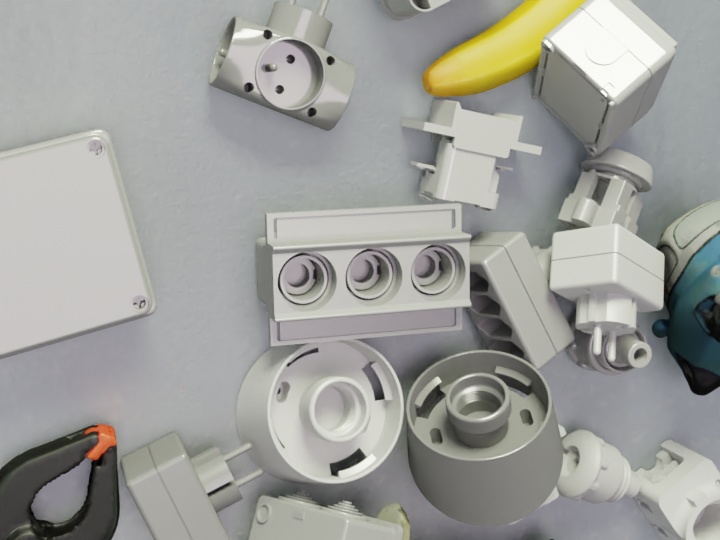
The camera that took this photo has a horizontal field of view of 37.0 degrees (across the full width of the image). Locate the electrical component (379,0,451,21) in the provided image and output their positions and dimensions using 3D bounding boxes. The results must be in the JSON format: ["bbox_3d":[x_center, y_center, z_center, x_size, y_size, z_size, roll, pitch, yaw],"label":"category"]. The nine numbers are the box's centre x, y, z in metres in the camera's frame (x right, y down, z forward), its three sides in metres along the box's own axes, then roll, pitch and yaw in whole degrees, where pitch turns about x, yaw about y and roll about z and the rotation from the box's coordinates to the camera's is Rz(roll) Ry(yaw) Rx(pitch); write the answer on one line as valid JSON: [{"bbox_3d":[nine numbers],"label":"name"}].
[{"bbox_3d":[0.033,-0.215,0.641,0.078,0.057,0.113,-29,106,-11],"label":"electrical component"}]

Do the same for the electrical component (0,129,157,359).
[{"bbox_3d":[-0.182,-0.015,0.605,0.109,0.056,0.108,-16,103,-14],"label":"electrical component"}]

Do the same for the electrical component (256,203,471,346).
[{"bbox_3d":[0.000,0.000,0.661,0.121,0.063,0.078,-4,100,-17],"label":"electrical component"}]

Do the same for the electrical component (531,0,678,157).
[{"bbox_3d":[0.153,-0.122,0.677,0.061,0.096,0.061,-41,75,-8],"label":"electrical component"}]

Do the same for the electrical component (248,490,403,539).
[{"bbox_3d":[-0.029,0.187,0.653,0.048,0.100,0.099,25,74,-41],"label":"electrical component"}]

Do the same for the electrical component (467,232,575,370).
[{"bbox_3d":[0.111,0.010,0.707,0.076,0.047,0.083,-36,107,-24],"label":"electrical component"}]

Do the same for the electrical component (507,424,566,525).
[{"bbox_3d":[0.099,0.132,0.725,0.081,0.042,0.063,-28,109,-11],"label":"electrical component"}]

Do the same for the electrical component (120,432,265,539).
[{"bbox_3d":[-0.097,0.133,0.660,0.077,0.047,0.065,-26,105,-12],"label":"electrical component"}]

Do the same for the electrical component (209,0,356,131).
[{"bbox_3d":[-0.040,-0.133,0.637,0.077,0.044,0.079,19,93,-19],"label":"electrical component"}]

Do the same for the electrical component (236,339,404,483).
[{"bbox_3d":[-0.024,0.088,0.680,0.099,0.064,0.099,2,85,-22],"label":"electrical component"}]

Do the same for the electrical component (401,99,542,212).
[{"bbox_3d":[0.068,-0.072,0.683,0.081,0.042,0.063,9,99,-18],"label":"electrical component"}]

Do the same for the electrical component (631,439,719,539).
[{"bbox_3d":[0.240,0.175,0.767,0.050,0.056,0.089,-38,107,-9],"label":"electrical component"}]

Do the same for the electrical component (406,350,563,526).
[{"bbox_3d":[0.077,0.101,0.677,0.099,0.099,0.064,-23,132,-13],"label":"electrical component"}]

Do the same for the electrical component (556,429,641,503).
[{"bbox_3d":[0.167,0.141,0.746,0.062,0.048,0.048,25,91,-26],"label":"electrical component"}]

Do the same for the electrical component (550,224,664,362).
[{"bbox_3d":[0.157,0.019,0.682,0.066,0.047,0.076,24,66,-45],"label":"electrical component"}]

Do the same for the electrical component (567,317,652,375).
[{"bbox_3d":[0.172,0.050,0.723,0.048,0.062,0.048,-3,100,-17],"label":"electrical component"}]

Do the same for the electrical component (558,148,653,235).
[{"bbox_3d":[0.164,-0.047,0.710,0.066,0.048,0.055,32,78,-54],"label":"electrical component"}]
